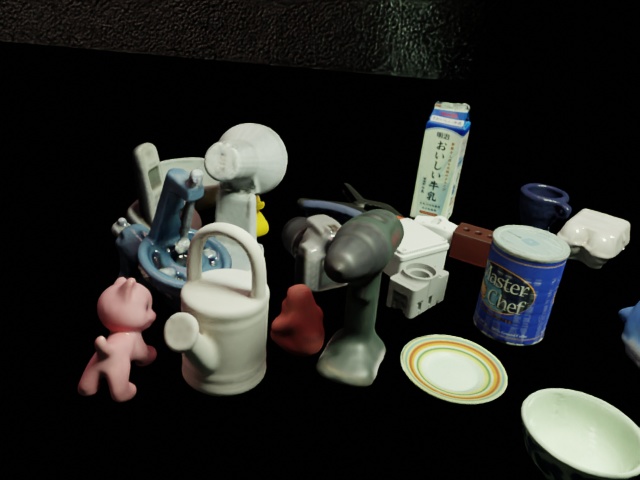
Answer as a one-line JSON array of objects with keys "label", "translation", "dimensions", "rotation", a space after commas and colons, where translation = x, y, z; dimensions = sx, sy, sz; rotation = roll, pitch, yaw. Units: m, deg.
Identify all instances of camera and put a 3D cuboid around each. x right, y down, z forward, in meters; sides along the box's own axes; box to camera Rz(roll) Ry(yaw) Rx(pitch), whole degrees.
[{"label": "camera", "translation": [0.008, 0.003, 0.921], "dimensions": [0.143, 0.101, 0.136], "rotation": [-10, 30, -29]}]

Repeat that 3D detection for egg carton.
[{"label": "egg carton", "translation": [0.513, -0.004, 1.072], "dimensions": [0.107, 0.069, 0.151], "rotation": [24, 32, 32]}]

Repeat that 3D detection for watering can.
[{"label": "watering can", "translation": [-0.108, 0.075, 0.646], "dimensions": [0.101, 0.194, 0.173], "rotation": [4, 26, -2]}]

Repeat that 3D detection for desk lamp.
[{"label": "desk lamp", "translation": [-0.132, -0.068, 0.910], "dimensions": [0.117, 0.214, 0.203], "rotation": [9, 26, 8]}]

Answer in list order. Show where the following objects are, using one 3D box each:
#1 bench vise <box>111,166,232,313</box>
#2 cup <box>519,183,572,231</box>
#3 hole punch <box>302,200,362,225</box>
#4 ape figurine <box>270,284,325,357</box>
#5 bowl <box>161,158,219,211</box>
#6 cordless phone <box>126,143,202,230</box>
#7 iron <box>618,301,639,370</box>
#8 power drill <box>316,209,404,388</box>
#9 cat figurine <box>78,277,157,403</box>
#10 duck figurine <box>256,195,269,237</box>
[{"label": "bench vise", "translation": [-0.209, 0.000, 0.750], "dimensions": [0.207, 0.220, 0.122], "rotation": [13, 27, 14]}, {"label": "cup", "translation": [0.437, -0.048, 1.117], "dimensions": [0.092, 0.095, 0.117], "rotation": [-6, 28, -21]}, {"label": "hole punch", "translation": [0.023, -0.038, 1.019], "dimensions": [0.108, 0.091, 0.101], "rotation": [11, 27, 11]}, {"label": "ape figurine", "translation": [-0.026, 0.097, 0.734], "dimensions": [0.078, 0.092, 0.076], "rotation": [-9, 30, -26]}, {"label": "bowl", "translation": [-0.246, -0.100, 1.109], "dimensions": [0.167, 0.075, 0.167], "rotation": [5, 26, -2]}, {"label": "cordless phone", "translation": [-0.255, -0.075, 0.931], "dimensions": [0.094, 0.185, 0.147], "rotation": [9, 26, 6]}, {"label": "iron", "translation": [0.491, 0.133, 0.709], "dimensions": [0.119, 0.141, 0.258], "rotation": [2, 26, -7]}, {"label": "power drill", "translation": [0.047, 0.064, 0.684], "dimensions": [0.075, 0.208, 0.230], "rotation": [12, 27, 14]}, {"label": "cat figurine", "translation": [-0.230, 0.100, 0.658], "dimensions": [0.067, 0.118, 0.128], "rotation": [6, 26, 1]}, {"label": "duck figurine", "translation": [-0.137, -0.061, 1.040], "dimensions": [0.104, 0.086, 0.078], "rotation": [27, 33, 36]}]
